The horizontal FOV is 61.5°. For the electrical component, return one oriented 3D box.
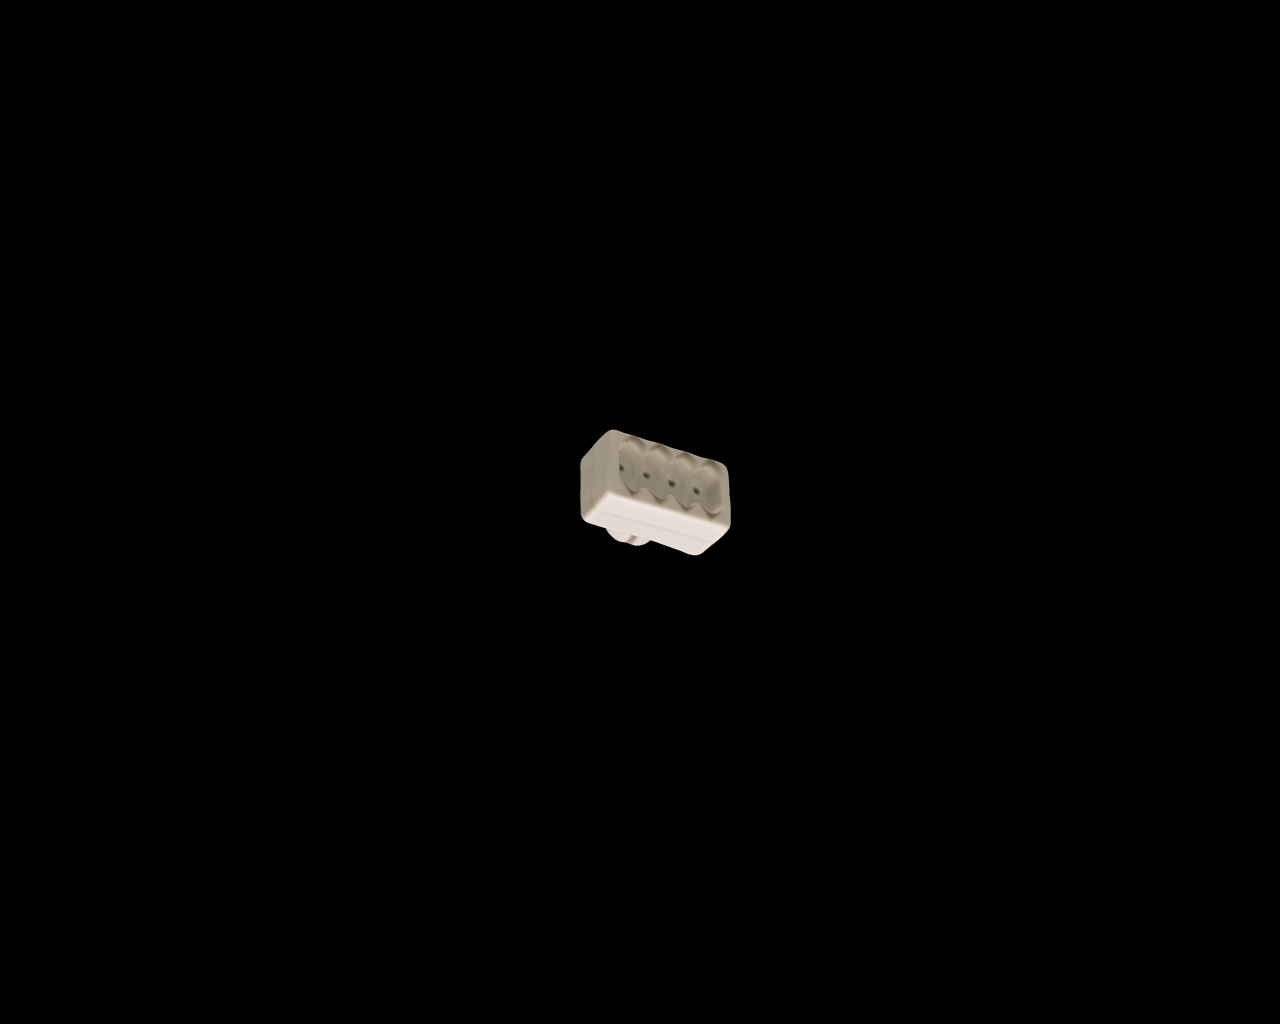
[{"bbox_3d":[0.001,-0.003,0.650,0.083,0.047,0.075,17,-36,-24],"label":"electrical component"}]
